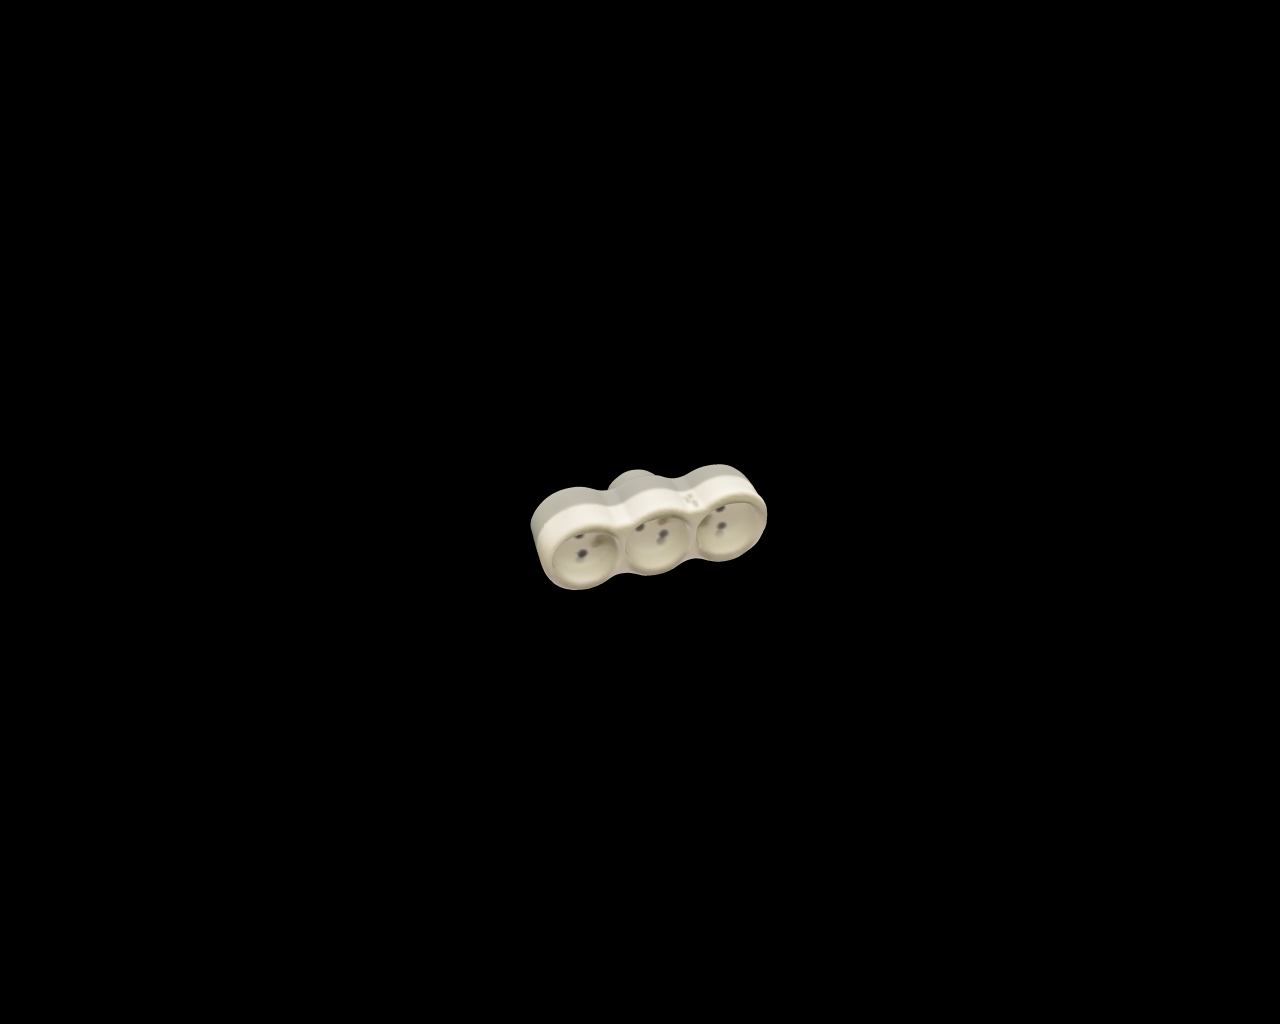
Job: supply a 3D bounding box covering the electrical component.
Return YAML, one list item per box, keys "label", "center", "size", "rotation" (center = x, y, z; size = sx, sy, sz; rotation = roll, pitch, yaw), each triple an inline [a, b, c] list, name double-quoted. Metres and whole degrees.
- label: "electrical component"
  center: [0.001, -0.003, 0.650]
  size: [0.138, 0.052, 0.074]
  rotation: [-11, 39, -13]
